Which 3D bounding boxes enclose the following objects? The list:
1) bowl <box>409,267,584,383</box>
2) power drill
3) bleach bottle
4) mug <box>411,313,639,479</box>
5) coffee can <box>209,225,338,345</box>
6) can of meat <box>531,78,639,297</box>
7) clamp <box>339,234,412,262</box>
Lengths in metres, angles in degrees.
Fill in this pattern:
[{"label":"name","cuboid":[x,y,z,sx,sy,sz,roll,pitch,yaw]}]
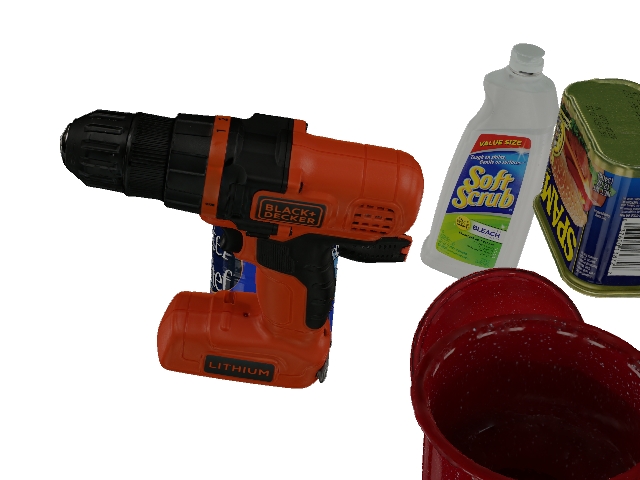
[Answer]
[{"label":"bowl","cuboid":[0.159,0.106,0.891,0.162,0.162,0.055,0,6,-10]},{"label":"power drill","cuboid":[-0.050,0.007,0.593,0.184,0.057,0.188,10,-38,-4]},{"label":"bleach bottle","cuboid":[0.169,-0.075,1.043,0.103,0.251,0.068,21,38,19]},{"label":"mug","cuboid":[0.091,0.088,0.398,0.117,0.081,0.093,5,36,9]},{"label":"coffee can","cuboid":[-0.036,0.014,0.845,0.103,0.140,0.103,4,20,-2]},{"label":"can of meat","cuboid":[0.162,-0.032,0.600,0.057,0.084,0.102,0,37,-5]},{"label":"clamp","cuboid":[0.001,-0.008,1.166,0.210,0.036,0.164,15,20,-9]}]
